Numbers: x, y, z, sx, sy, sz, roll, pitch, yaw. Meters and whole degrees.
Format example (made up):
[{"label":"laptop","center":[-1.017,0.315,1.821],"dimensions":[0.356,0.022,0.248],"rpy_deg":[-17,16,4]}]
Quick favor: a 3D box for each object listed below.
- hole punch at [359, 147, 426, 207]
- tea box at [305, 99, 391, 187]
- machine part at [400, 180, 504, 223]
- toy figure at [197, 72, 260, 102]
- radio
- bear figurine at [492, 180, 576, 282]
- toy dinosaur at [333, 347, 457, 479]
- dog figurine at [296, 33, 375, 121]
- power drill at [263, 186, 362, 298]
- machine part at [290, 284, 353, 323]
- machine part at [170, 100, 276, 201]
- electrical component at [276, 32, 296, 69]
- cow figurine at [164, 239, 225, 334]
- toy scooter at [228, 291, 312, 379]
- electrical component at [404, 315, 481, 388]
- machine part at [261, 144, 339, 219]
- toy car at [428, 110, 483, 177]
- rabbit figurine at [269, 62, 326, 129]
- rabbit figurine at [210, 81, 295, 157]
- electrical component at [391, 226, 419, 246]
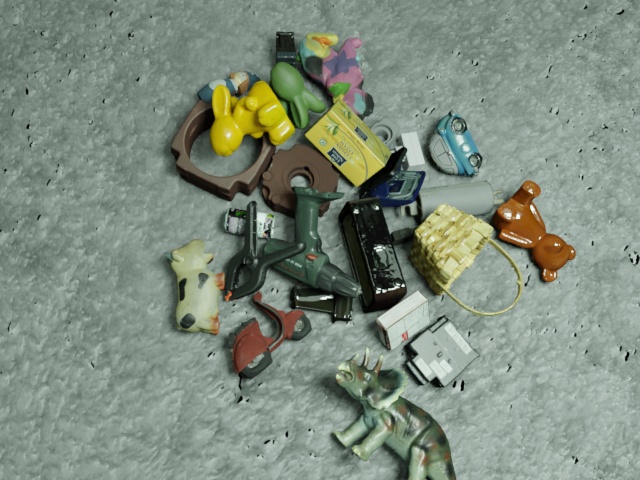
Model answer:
[{"label":"hole punch","center":[0.163,-0.128,1.192],"dimensions":[0.092,0.116,0.142],"rpy_deg":[42,52,-20]},{"label":"tea box","center":[0.063,-0.213,1.188],"dimensions":[0.169,0.098,0.068],"rpy_deg":[42,42,-11]},{"label":"machine part","center":[0.298,-0.087,1.212],"dimensions":[0.243,0.079,0.079],"rpy_deg":[-7,74,-6]},{"label":"toy figure","center":[-0.210,-0.357,1.264],"dimensions":[0.154,0.058,0.064],"rpy_deg":[-29,92,-13]},{"label":"radio","center":[0.107,0.030,1.133],"dimensions":[0.073,0.131,0.229],"rpy_deg":[-13,75,-11]},{"label":"bear figurine","center":[0.477,-0.013,1.180],"dimensions":[0.120,0.132,0.196],"rpy_deg":[-39,74,-11]},{"label":"toy dinosaur","center":[0.172,0.384,1.047],"dimensions":[0.405,0.131,0.192],"rpy_deg":[42,75,2]},{"label":"dog figurine","center":[0.034,-0.362,1.261],"dimensions":[0.192,0.108,0.219],"rpy_deg":[6,76,-3]},{"label":"power drill","center":[-0.002,-0.003,1.110],"dimensions":[0.232,0.086,0.207],"rpy_deg":[14,106,26]},{"label":"machine part","center":[0.004,0.131,1.145],"dimensions":[0.139,0.039,0.084],"rpy_deg":[10,78,-3]},{"label":"machine part","center":[-0.212,-0.204,1.203],"dimensions":[0.201,0.087,0.201],"rpy_deg":[26,72,3]},{"label":"electrical component","center":[-0.082,-0.428,1.288],"dimensions":[0.048,0.075,0.119],"rpy_deg":[-1,77,-5]},{"label":"cow figurine","center":[-0.262,0.093,1.114],"dimensions":[0.127,0.085,0.195],"rpy_deg":[5,74,-10]},{"label":"toy scooter","center":[-0.120,0.184,1.100],"dimensions":[0.184,0.075,0.135],"rpy_deg":[-38,80,-17]},{"label":"electrical component","center":[0.244,0.239,1.121],"dimensions":[0.134,0.058,0.115],"rpy_deg":[-35,77,-13]},{"label":"machine part","center":[-0.043,-0.130,1.210],"dimensions":[0.179,0.056,0.179],"rpy_deg":[2,73,-5]},{"label":"toy car","center":[0.305,-0.209,1.245],"dimensions":[0.103,0.109,0.161],"rpy_deg":[-24,88,11]},{"label":"rabbit figurine","center":[-0.075,-0.315,1.202],"dimensions":[0.159,0.170,0.121],"rpy_deg":[43,75,9]},{"label":"rabbit figurine","center":[-0.164,-0.253,1.122],"dimensions":[0.173,0.122,0.162],"rpy_deg":[-38,77,5]},{"label":"electrical component","center":[0.176,-0.007,1.185],"dimensions":[0.094,0.063,0.021],"rpy_deg":[-14,75,-8]}]
